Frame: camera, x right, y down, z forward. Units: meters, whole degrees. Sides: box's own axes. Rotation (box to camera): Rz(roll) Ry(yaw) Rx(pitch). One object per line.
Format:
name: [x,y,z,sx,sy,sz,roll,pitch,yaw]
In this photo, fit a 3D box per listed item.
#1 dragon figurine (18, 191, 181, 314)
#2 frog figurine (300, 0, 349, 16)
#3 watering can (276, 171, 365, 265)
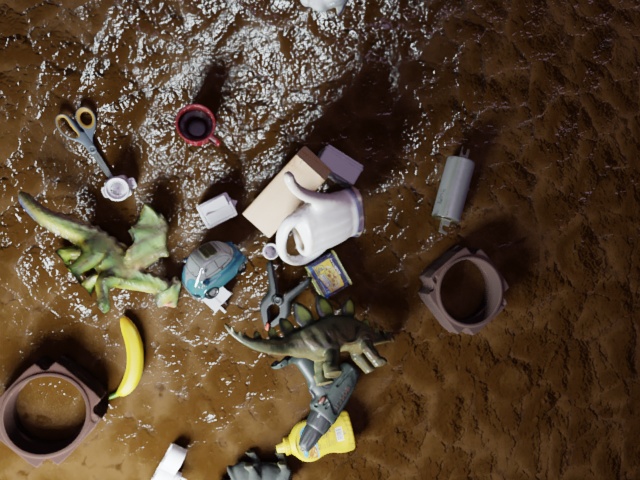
dragon figurine: [-0.471,0.008,1.193,0.245,0.122,0.407,-35,102,-19]
frog figurine: [0.002,-0.654,1.311,0.159,0.124,0.136,6,107,-22]
watering can: [0.004,-0.059,1.169,0.226,0.339,0.106,-24,60,-20]
